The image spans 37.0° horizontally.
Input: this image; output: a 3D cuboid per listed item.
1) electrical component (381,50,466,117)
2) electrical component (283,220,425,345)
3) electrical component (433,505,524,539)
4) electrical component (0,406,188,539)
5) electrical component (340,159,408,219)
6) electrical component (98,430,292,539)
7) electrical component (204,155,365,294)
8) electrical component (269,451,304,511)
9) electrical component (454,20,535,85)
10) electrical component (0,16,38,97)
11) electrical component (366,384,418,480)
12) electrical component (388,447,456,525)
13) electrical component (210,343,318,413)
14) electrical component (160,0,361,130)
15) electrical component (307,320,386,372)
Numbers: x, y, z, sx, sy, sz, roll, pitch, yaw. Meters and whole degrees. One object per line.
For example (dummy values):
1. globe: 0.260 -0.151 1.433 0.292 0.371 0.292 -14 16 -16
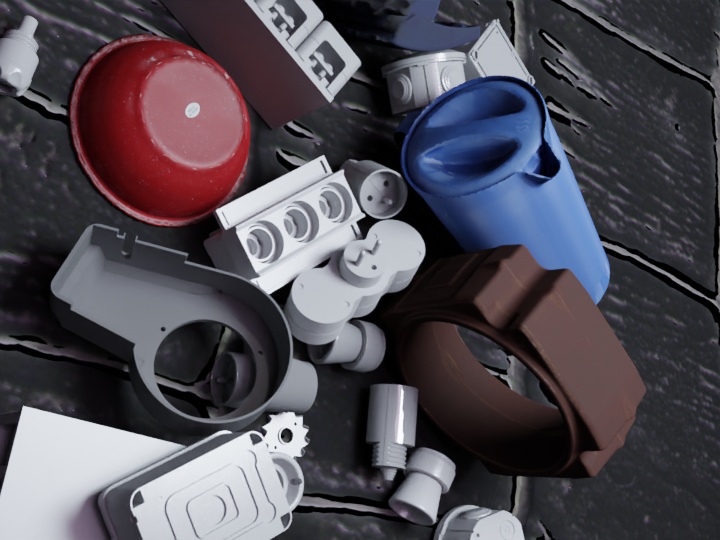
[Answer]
1. electrical component: 0.063 -0.176 1.014 0.080 0.080 0.051 -11 93 -38
2. electrical component: 0.000 0.000 0.891 0.138 0.073 0.052 -35 73 -32
3. electrical component: 0.110 0.256 0.981 0.080 0.051 0.080 8 76 -36
4. electrical component: -0.177 0.173 0.773 0.186 0.060 0.105 21 69 -33
5. electrical component: 0.008 -0.074 0.954 0.043 0.081 0.043 -5 106 -18
6. electrical component: -0.115 0.166 0.745 0.113 0.057 0.078 -23 95 -38
7. electrical component: -0.065 -0.035 0.898 0.121 0.063 0.078 -32 100 -37
8. electrical component: -0.078 0.171 0.857 0.055 0.047 0.055 8 76 -36
9. electrical component: 0.125 -0.191 1.080 0.096 0.061 0.061 53 55 -26
10. electrical component: -0.255 -0.161 0.797 0.035 0.035 0.061 29 62 -30
11. electrical component: 0.027 0.144 0.946 0.043 0.043 0.081 15 72 -34
12. electrical component: 0.056 0.192 0.957 0.045 0.045 0.055 42 58 -23
13. electrical component: -0.077 0.074 0.879 0.077 0.043 0.079 11 74 -35
14. electrical component: -0.081 -0.203 0.902 0.150 0.089 0.061 49 56 -20
15. electrical component: -0.012 0.063 0.931 0.055 0.045 0.045 15 72 -35
